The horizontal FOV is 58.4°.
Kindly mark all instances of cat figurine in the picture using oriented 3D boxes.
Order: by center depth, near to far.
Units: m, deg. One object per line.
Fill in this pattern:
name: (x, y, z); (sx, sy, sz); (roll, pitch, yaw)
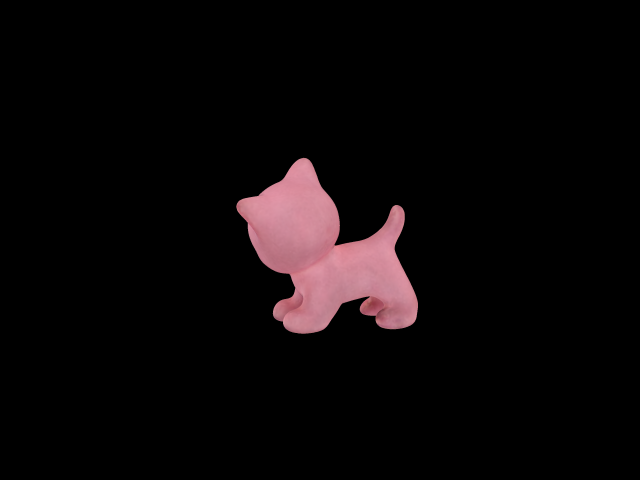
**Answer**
cat figurine: (0.004, 0.001, 0.400); (0.128, 0.118, 0.067); (-1, 5, -15)
